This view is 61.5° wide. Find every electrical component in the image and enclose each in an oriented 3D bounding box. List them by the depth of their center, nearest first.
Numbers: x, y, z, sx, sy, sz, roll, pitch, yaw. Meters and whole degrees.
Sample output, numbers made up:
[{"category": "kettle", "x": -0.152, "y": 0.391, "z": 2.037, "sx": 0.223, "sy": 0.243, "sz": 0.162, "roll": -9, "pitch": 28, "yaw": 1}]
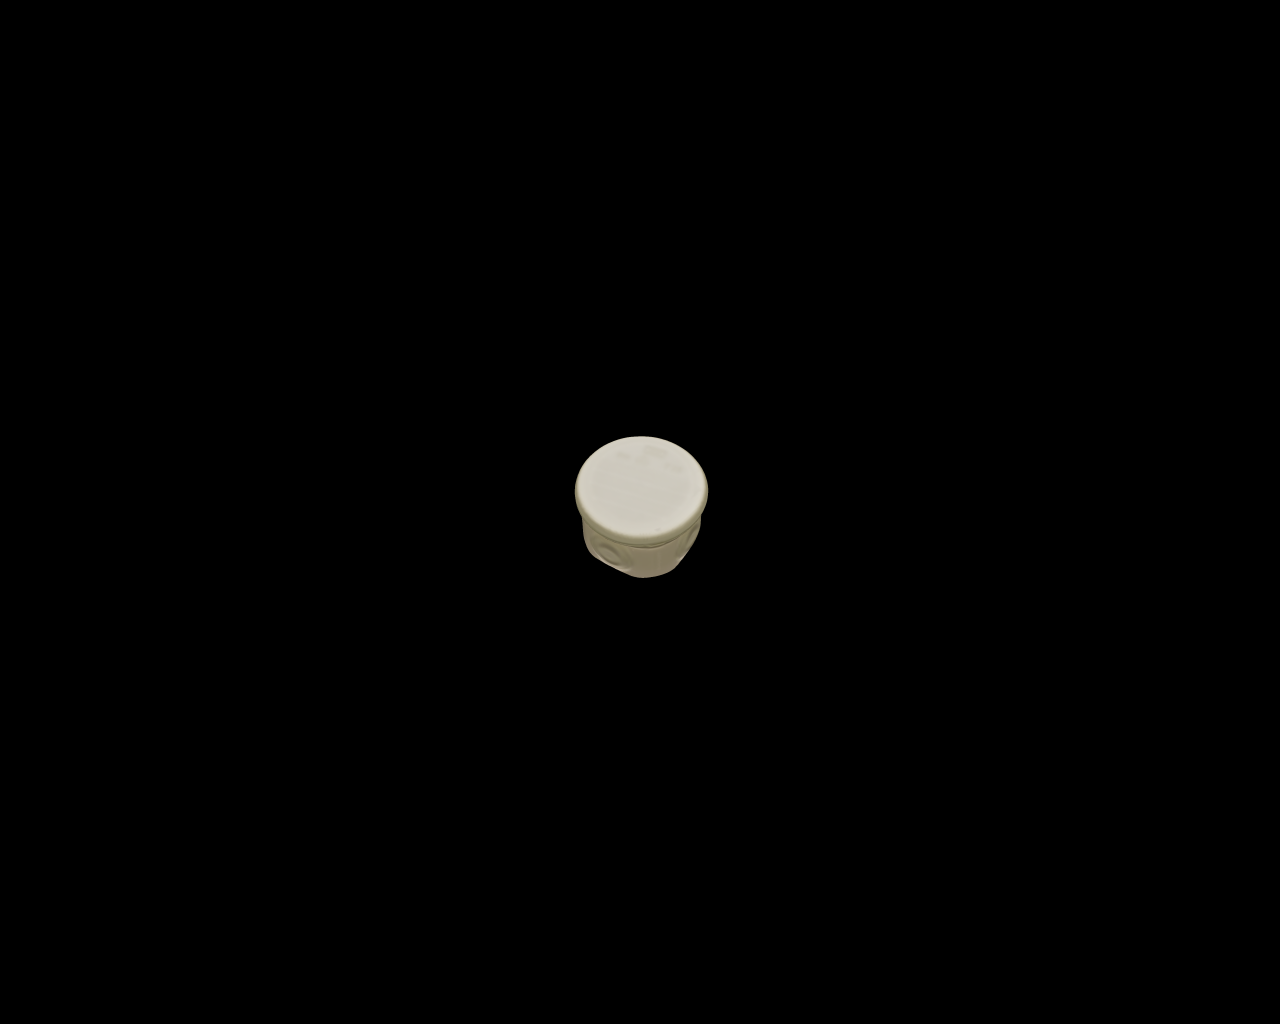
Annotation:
[{"category": "electrical component", "x": 0.001, "y": -0.003, "z": 0.650, "sx": 0.080, "sy": 0.080, "sz": 0.050, "roll": 0, "pitch": -36, "yaw": 0}]
